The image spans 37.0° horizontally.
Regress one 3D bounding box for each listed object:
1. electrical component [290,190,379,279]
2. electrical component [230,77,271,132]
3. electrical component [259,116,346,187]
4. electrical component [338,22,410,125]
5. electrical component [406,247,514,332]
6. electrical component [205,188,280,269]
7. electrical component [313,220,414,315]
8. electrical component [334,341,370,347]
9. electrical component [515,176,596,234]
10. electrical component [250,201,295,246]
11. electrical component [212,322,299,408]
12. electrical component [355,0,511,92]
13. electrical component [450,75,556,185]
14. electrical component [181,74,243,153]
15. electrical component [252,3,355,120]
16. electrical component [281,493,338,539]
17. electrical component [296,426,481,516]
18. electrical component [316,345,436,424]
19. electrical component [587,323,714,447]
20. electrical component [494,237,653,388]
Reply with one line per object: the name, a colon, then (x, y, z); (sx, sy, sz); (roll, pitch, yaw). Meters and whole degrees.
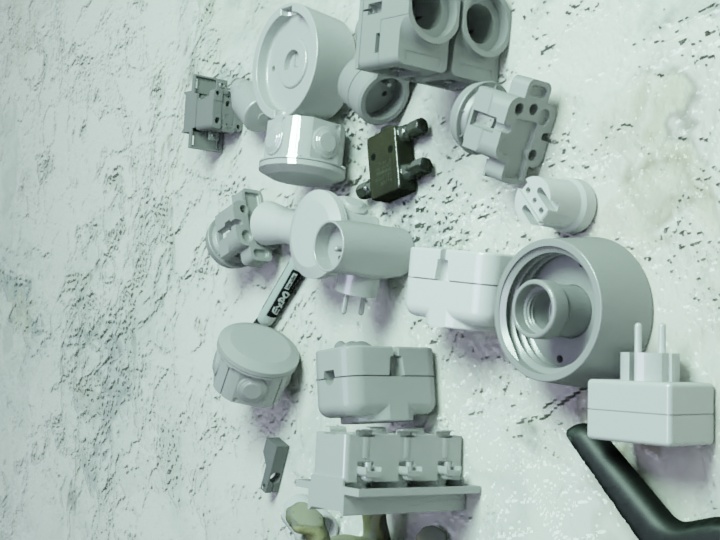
electrical component: (-0.024, -0.031, 0.974); (0.080, 0.051, 0.080); (-8, 80, 52)
electrical component: (-0.114, -0.175, 1.113); (0.078, 0.040, 0.040); (53, 126, 41)
electrical component: (-0.052, -0.108, 0.995); (0.080, 0.080, 0.051); (-5, 77, 52)
electrical component: (0.020, -0.203, 0.934); (0.073, 0.052, 0.138); (48, 123, 43)
electrical component: (0.082, 0.015, 0.830); (0.095, 0.054, 0.059); (6, 91, 52)
electrical component: (-0.121, -0.035, 1.094); (0.057, 0.058, 0.078); (-30, 63, 44)
electrical component: (0.000, 0.000, 0.918); (0.044, 0.077, 0.079); (21, 103, 51)
electrical component: (-0.002, 0.078, 0.948); (0.061, 0.035, 0.035); (29, 109, 52)
electrical component: (0.139, -0.048, 0.769); (0.040, 0.046, 0.040); (-8, 80, 52)
electrical component: (-0.070, -0.043, 1.044); (0.065, 0.044, 0.044); (10, 94, 47)
electrical component: (-0.103, 0.091, 1.040); (0.080, 0.080, 0.051); (50, 130, 42)
electrical component: (0.063, -0.243, 0.840); (0.060, 0.105, 0.186); (4, 90, 52)
electrical component: (0.105, -0.110, 0.811); (0.057, 0.058, 0.078); (29, 109, 46)
electrical component: (-0.159, -0.171, 1.170); (0.064, 0.042, 0.081); (2, 89, 51)
electrical component: (-0.047, -0.191, 1.012); (0.108, 0.060, 0.108); (-8, 80, 52)
electrical component: (-0.048, 0.231, 0.987); (0.046, 0.040, 0.040); (32, 111, 55)
electrical component: (0.023, 0.154, 0.836); (0.079, 0.121, 0.063); (-6, 80, 52)
electrical component: (0.014, 0.094, 0.875); (0.054, 0.095, 0.059); (-15, 74, 51)
electrical component: (0.187, 0.072, 0.694); (0.066, 0.047, 0.076); (-4, 83, 52)
electrical component: (0.141, 0.028, 0.748); (0.108, 0.060, 0.108); (-8, 80, 52)
